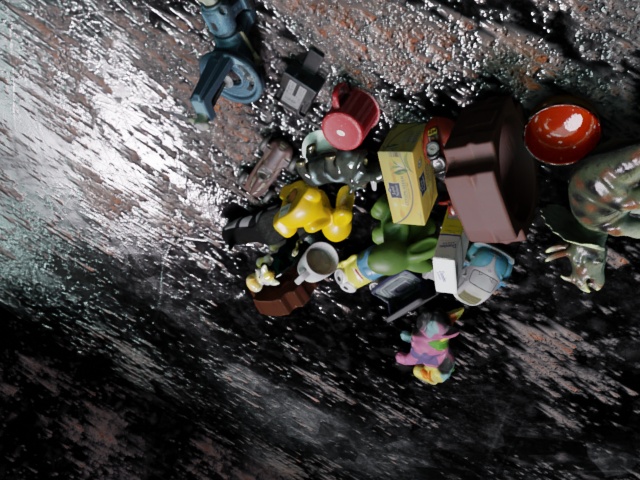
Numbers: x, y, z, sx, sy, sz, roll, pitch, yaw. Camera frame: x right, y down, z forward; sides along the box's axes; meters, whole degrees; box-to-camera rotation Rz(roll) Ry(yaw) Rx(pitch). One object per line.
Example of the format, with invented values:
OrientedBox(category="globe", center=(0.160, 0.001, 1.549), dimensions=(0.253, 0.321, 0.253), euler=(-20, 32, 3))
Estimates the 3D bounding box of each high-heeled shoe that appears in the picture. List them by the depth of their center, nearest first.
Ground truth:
OrientedBox(category="high-heeled shoe", center=(-0.139, -0.047, 1.321), dimensions=(0.249, 0.145, 0.086), euler=(-26, 115, 14))

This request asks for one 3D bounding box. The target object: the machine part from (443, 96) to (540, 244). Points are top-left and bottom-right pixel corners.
OrientedBox(category="machine part", center=(0.279, -0.110, 0.866), dimensions=(0.087, 0.201, 0.201), euler=(-6, 129, 39))

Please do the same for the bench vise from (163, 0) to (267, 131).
OrientedBox(category="bench vise", center=(-0.168, -0.301, 0.926), dimensions=(0.129, 0.240, 0.223), euler=(15, 154, 13))

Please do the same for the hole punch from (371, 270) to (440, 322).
OrientedBox(category="hole punch", center=(0.194, 0.123, 1.238), dimensions=(0.142, 0.115, 0.092), euler=(-40, 70, 24))

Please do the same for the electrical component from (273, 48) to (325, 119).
OrientedBox(category="electrical component", center=(-0.031, -0.290, 0.989), dimensions=(0.075, 0.048, 0.119), euler=(34, 142, -6))

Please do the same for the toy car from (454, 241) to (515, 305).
OrientedBox(category="toy car", center=(0.323, 0.082, 1.123), dimensions=(0.109, 0.103, 0.161), euler=(31, 139, 1))

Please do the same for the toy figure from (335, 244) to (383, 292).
OrientedBox(category="toy figure", center=(0.111, 0.063, 1.249), dimensions=(0.180, 0.089, 0.082), euler=(-37, 66, 40))

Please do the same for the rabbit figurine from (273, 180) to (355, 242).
OrientedBox(category="rabbit figurine", center=(0.008, -0.061, 1.179), dimensions=(0.162, 0.122, 0.173), euler=(-28, 129, 37))

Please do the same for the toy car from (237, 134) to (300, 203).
OrientedBox(category="toy car", center=(-0.120, -0.151, 1.188), dimensions=(0.089, 0.053, 0.202), euler=(35, 140, -10))

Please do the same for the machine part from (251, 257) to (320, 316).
OrientedBox(category="machine part", center=(-0.090, 0.117, 1.364), dimensions=(0.179, 0.179, 0.056), euler=(-7, 126, 36))

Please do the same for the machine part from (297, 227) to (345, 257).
OrientedBox(category="machine part", center=(-0.003, -0.004, 1.282), dimensions=(0.139, 0.039, 0.084), euler=(43, 134, -13))

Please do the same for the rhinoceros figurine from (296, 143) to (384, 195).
OrientedBox(category="rhinoceros figurine", center=(0.044, -0.137, 1.049), dimensions=(0.191, 0.073, 0.111), euler=(2, 132, 30))

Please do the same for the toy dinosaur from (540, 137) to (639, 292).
OrientedBox(category="toy dinosaur", center=(0.446, -0.075, 0.818), dimensions=(0.192, 0.131, 0.404), euler=(4, 147, 19))

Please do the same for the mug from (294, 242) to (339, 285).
OrientedBox(category="mug", center=(-0.018, 0.068, 1.260), dimensions=(0.081, 0.109, 0.107), euler=(41, 154, -1))

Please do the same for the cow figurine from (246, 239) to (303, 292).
OrientedBox(category="cow figurine", center=(-0.105, 0.062, 1.312), dimensions=(0.098, 0.167, 0.068), euler=(-16, 117, 43))

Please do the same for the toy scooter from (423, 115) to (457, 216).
OrientedBox(category="toy scooter", center=(0.230, -0.120, 0.938), dimensions=(0.075, 0.135, 0.183), euler=(-12, 124, 41))

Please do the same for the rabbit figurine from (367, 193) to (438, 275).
OrientedBox(category="rabbit figurine", center=(0.162, 0.014, 1.094), dimensions=(0.159, 0.170, 0.121), euler=(20, 141, 13))

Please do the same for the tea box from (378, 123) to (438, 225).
OrientedBox(category="tea box", center=(0.168, -0.122, 1.005), dimensions=(0.068, 0.098, 0.169), euler=(6, 137, 27))

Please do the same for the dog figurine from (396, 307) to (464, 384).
OrientedBox(category="dog figurine", center=(0.294, 0.251, 1.318), dimensions=(0.191, 0.108, 0.219), euler=(36, 138, -6))
